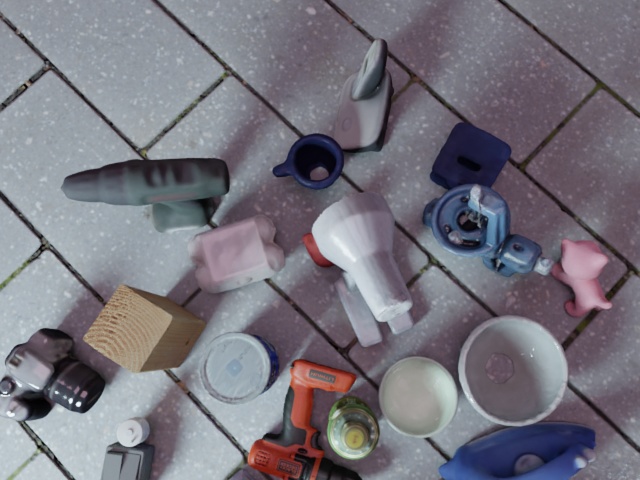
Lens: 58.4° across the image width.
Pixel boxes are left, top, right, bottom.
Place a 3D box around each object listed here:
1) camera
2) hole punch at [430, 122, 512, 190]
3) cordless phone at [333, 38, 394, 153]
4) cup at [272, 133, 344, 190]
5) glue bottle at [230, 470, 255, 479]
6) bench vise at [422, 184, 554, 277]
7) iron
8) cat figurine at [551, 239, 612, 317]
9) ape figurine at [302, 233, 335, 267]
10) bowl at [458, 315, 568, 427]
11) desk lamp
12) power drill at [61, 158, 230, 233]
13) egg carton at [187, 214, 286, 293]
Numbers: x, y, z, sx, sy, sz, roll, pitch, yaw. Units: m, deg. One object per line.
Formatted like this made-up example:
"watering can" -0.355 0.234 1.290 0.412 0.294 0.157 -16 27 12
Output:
"camera" -0.421 0.227 0.893 0.136 0.101 0.143 29 81 6
"hole punch" 0.250 -0.127 0.955 0.108 0.091 0.101 28 81 6
"cordless phone" 0.073 -0.230 0.929 0.094 0.185 0.148 7 79 3
"cup" -0.018 -0.116 0.955 0.118 0.095 0.091 -16 79 -2
"glue bottle" -0.110 0.383 0.822 0.078 0.173 0.037 42 83 8
"bench vise" 0.268 -0.026 0.870 0.207 0.220 0.121 14 80 4
"iron" 0.315 0.337 0.841 0.258 0.141 0.118 -23 80 -3
"cat figurine" 0.421 0.054 0.905 0.067 0.118 0.128 -21 80 -3
"ape figurine" 0.009 0.003 0.934 0.077 0.092 0.076 15 80 4
"bowl" 0.294 0.203 0.901 0.167 0.075 0.167 0 79 1
"desk lamp" 0.077 0.049 0.862 0.118 0.213 0.203 -23 80 -3
"power drill" -0.248 -0.071 0.892 0.229 0.208 0.075 -10 79 -1
"egg carton" -0.137 0.024 0.943 0.150 0.069 0.107 -19 80 -3
